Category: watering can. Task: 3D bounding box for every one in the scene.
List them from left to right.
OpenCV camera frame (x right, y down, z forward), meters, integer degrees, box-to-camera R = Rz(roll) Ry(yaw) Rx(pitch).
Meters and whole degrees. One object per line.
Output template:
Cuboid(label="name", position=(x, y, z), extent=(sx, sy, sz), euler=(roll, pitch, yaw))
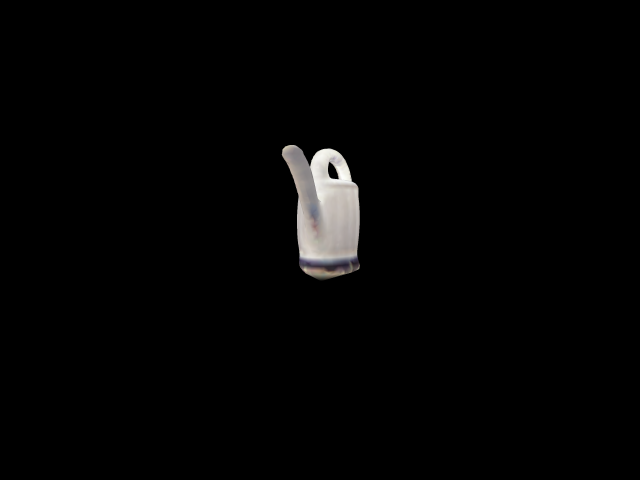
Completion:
Cuboid(label="watering can", position=(0.003, -0.043, 0.850), extent=(0.104, 0.224, 0.348), euler=(0, 2, 17))
